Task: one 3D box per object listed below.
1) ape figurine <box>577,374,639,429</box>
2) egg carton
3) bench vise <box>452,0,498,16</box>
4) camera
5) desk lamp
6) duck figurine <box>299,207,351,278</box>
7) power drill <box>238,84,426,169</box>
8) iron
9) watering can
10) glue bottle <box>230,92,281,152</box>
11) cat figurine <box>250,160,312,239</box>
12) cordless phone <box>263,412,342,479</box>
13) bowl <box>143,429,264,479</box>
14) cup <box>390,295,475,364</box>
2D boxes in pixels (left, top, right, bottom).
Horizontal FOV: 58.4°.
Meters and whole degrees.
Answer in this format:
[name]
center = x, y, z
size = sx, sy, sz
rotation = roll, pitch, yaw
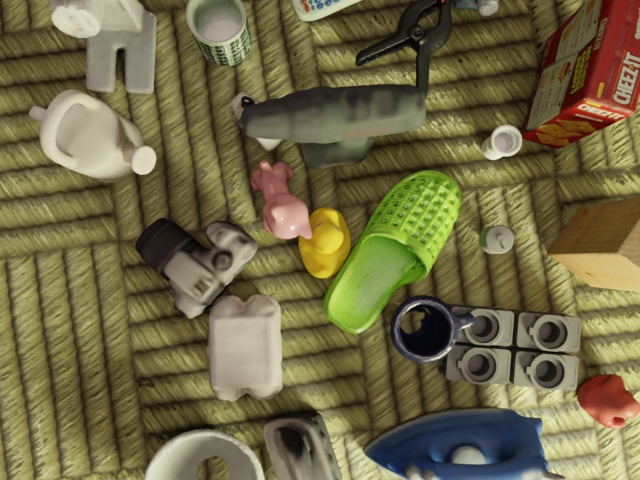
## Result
[ape figurine]
center = 0.418, 0.231, 0.815
size = 0.076, 0.092, 0.078
rotation = 19, 88, 0
[egg carton]
center = -0.107, 0.153, 0.817
size = 0.107, 0.069, 0.150
rotation = -3, 88, -1
[bench vise]
center = 0.240, -0.423, 0.765
size = 0.121, 0.219, 0.207
rotation = -20, 89, -1
[camera]
center = -0.180, 0.020, 0.803
size = 0.137, 0.100, 0.143
rotation = 40, 88, 0
[desk lamp]
center = -0.287, -0.322, 0.754
size = 0.118, 0.213, 0.203
rotation = 0, 88, -1
[duck figurine]
center = 0.007, 0.003, 0.815
size = 0.077, 0.086, 0.105
rotation = 7, 88, -1
[power drill]
center = 0.017, -0.150, 0.759
size = 0.229, 0.208, 0.076
rotation = -10, 88, -1
[iron]
center = 0.194, 0.307, 0.783
size = 0.258, 0.141, 0.119
rotation = -3, 88, -1
[watering can]
center = -0.302, -0.138, 0.759
size = 0.173, 0.194, 0.101
rotation = 2, 88, -1
[glue bottle]
center = -0.091, -0.168, 0.774
size = 0.078, 0.173, 0.037
rotation = 42, 88, 1
[cat figurine]
center = -0.056, -0.053, 0.800
size = 0.067, 0.117, 0.128
rotation = -22, 89, -1
[cordless phone]
center = -0.023, 0.314, 0.756
size = 0.094, 0.185, 0.148
rotation = -23, 89, -1
[bowl]
center = -0.158, 0.342, 0.808
size = 0.167, 0.074, 0.167
rotation = 0, 88, -1
[cup]
center = 0.152, 0.118, 0.811
size = 0.117, 0.095, 0.092
rotation = -12, 89, -1
